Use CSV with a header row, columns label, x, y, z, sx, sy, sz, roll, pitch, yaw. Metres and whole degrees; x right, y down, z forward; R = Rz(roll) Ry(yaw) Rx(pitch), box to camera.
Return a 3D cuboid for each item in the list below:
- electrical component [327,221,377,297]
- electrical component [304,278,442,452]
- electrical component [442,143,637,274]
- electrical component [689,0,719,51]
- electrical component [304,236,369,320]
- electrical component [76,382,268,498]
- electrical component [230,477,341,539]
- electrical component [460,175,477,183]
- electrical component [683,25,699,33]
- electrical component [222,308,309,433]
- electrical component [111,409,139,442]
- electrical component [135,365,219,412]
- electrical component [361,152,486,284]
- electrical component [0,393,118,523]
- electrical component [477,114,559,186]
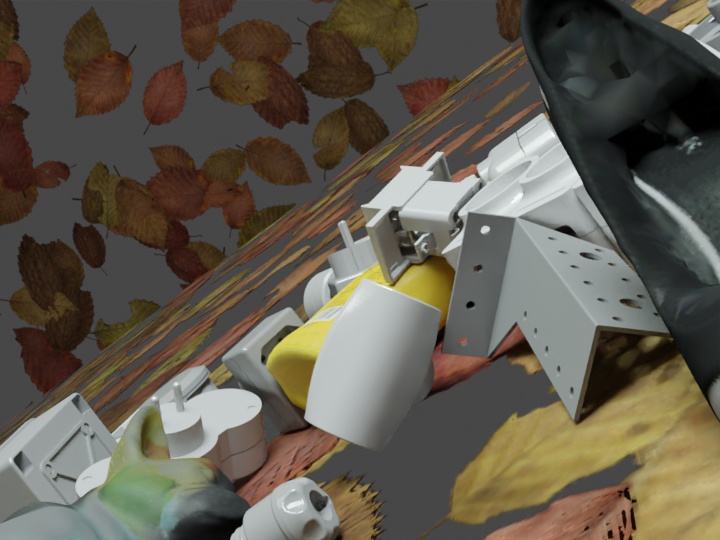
label,x,y,z,sx,sy,sz,roll,pitch,yaw
electrical component,0.000,0.000,0.777,0.047,0.075,0.083,-22,2,-5
electrical component,0.014,0.051,0.558,0.079,0.043,0.077,26,-94,-61
electrical component,0.123,-0.037,0.557,0.089,0.061,0.150,-44,10,-38
electrical component,0.244,-0.148,0.651,0.108,0.060,0.108,-37,8,6
electrical component,0.008,-0.001,0.883,0.138,0.052,0.074,-42,9,-26
electrical component,-0.111,0.104,0.643,0.052,0.073,0.138,11,27,32
electrical component,-0.041,0.121,0.480,0.061,0.035,0.035,-38,8,16
electrical component,0.086,-0.042,0.803,0.040,0.046,0.040,-37,8,6
electrical component,0.220,-0.132,0.742,0.065,0.044,0.044,-44,9,-10
electrical component,-0.058,0.071,0.724,0.047,0.065,0.077,-43,9,-31
electrical component,-0.173,0.149,0.804,0.096,0.061,0.061,-33,10,32
electrical component,-0.148,0.120,0.891,0.080,0.051,0.080,-37,8,6
electrical component,0.043,-0.031,0.640,0.064,0.042,0.081,9,43,37
electrical component,-0.191,0.152,0.698,0.056,0.108,0.108,-33,9,16
electrical component,0.123,-0.068,0.761,0.059,0.053,0.095,-36,8,14
